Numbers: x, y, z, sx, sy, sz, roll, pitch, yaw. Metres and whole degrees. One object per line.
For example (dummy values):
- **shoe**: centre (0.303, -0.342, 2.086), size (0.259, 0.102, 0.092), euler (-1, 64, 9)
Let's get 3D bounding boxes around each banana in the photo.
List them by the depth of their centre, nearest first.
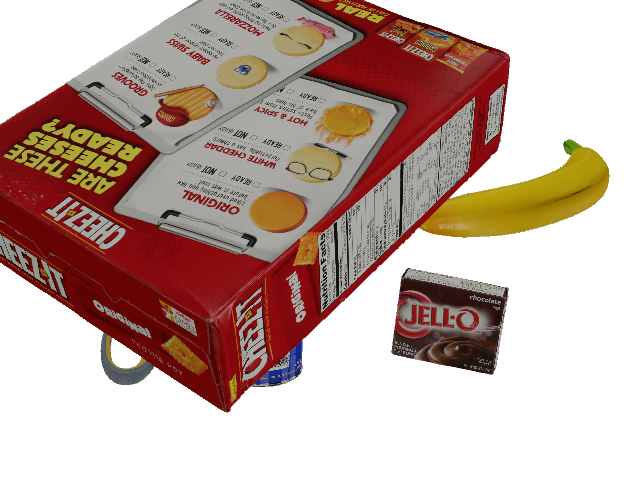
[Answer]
- **banana**: centre (0.160, -0.034, 0.796), size (0.197, 0.037, 0.070), euler (-23, 22, -39)

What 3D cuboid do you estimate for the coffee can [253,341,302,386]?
- **coffee can**: centre (-0.070, 0.086, 1.251), size (0.103, 0.140, 0.103), euler (2, 20, -1)

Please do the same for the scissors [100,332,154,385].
- **scissors**: centre (-0.080, 0.021, 0.728), size (0.096, 0.201, 0.016), euler (21, -39, 7)

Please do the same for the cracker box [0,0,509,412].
- **cracker box**: centre (-0.036, -0.040, 0.514), size (0.164, 0.072, 0.213), euler (28, 53, 29)

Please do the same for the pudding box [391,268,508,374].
- **pudding box**: centre (0.136, 0.084, 1.127), size (0.113, 0.090, 0.039), euler (10, 22, 11)
